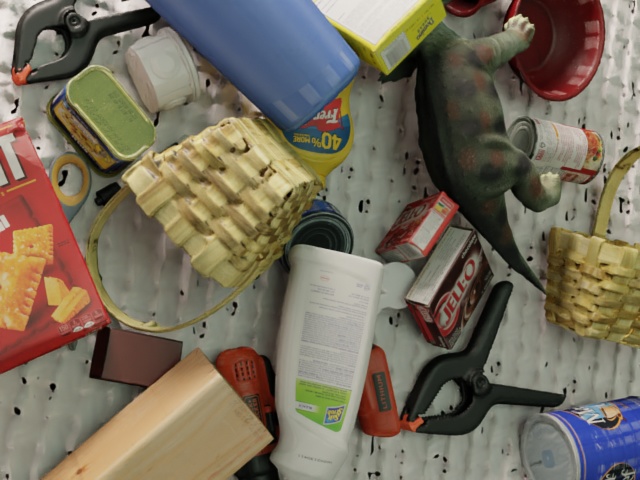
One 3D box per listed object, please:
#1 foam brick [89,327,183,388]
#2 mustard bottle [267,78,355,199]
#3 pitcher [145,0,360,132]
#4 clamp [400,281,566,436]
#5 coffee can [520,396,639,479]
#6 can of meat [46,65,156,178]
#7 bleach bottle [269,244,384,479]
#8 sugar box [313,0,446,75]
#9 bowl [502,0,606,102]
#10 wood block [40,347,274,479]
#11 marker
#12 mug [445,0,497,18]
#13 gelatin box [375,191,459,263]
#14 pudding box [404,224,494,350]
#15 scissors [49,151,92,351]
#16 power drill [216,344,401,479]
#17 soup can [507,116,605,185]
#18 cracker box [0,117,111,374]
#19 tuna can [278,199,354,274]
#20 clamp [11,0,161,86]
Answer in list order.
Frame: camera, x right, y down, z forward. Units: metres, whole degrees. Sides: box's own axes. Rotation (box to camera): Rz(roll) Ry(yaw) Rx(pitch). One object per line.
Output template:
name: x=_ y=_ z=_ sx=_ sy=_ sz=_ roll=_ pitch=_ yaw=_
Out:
foam brick: x=-0.182 y=0.118 z=1.057 sx=0.078 sy=0.053 sz=0.051 roll=14 pitch=78 yaw=-23
mustard bottle: x=-0.010 y=-0.131 z=1.161 sx=0.096 sy=0.058 sz=0.191 roll=7 pitch=82 yaw=-20
pitcher: x=-0.080 y=-0.226 z=1.064 sx=0.242 sy=0.145 sz=0.149 roll=47 pitch=27 yaw=-11
clamp: x=0.184 y=0.169 z=1.227 sx=0.209 sy=0.036 sz=0.164 roll=-37 pitch=99 yaw=-21
coffee can: x=0.321 y=0.243 z=1.246 sx=0.140 sy=0.103 sz=0.103 roll=-6 pitch=87 yaw=-25
can of meat: x=-0.215 y=-0.117 z=1.051 sx=0.057 sy=0.084 sz=0.102 roll=-44 pitch=102 yaw=-22
bleach bottle: x=-0.006 y=0.137 z=1.071 sx=0.102 sy=0.068 sz=0.251 roll=13 pitch=80 yaw=-4
sugar box: x=0.036 y=-0.250 z=1.114 sx=0.093 sy=0.176 sz=0.048 roll=-45 pitch=142 yaw=-8
bowl: x=0.272 y=-0.249 z=1.292 sx=0.161 sy=0.055 sz=0.162 roll=-6 pitch=101 yaw=-34
wood block: x=-0.158 y=0.209 z=1.002 sx=0.206 sy=0.091 sz=0.090 roll=-40 pitch=112 yaw=-7
marker: x=-0.181 y=-0.071 z=1.097 sx=0.121 sy=0.020 sz=0.020 roll=-37 pitch=100 yaw=-23
mug: x=0.182 y=-0.328 z=1.260 sx=0.081 sy=0.093 sz=0.117 roll=-27 pitch=69 yaw=-30
gelatin box: x=0.106 y=-0.012 z=1.182 sx=0.030 sy=0.089 sz=0.073 roll=41 pitch=71 yaw=-12
pudding box: x=0.146 y=0.053 z=1.198 sx=0.113 sy=0.039 sz=0.090 roll=-58 pitch=142 yaw=-24
scissors: x=-0.248 y=-0.001 z=1.061 sx=0.096 sy=0.016 sz=0.202 roll=-27 pitch=96 yaw=-24
power drill: x=-0.011 y=0.191 z=1.125 sx=0.187 sy=0.057 sz=0.184 roll=-10 pitch=88 yaw=-25
soup can: x=0.281 y=-0.108 z=1.286 sx=0.102 sy=0.069 sz=0.068 roll=9 pitch=81 yaw=-23
cracker box: x=-0.311 y=0.014 z=0.990 sx=0.164 sy=0.072 sz=0.214 roll=-24 pitch=95 yaw=-17
tuna can: x=-0.007 y=0.001 z=1.139 sx=0.086 sy=0.034 sz=0.086 roll=-9 pitch=118 yaw=-17
clamp: x=-0.253 y=-0.228 z=1.071 sx=0.171 sy=0.039 sz=0.120 roll=-44 pitch=101 yaw=-22
